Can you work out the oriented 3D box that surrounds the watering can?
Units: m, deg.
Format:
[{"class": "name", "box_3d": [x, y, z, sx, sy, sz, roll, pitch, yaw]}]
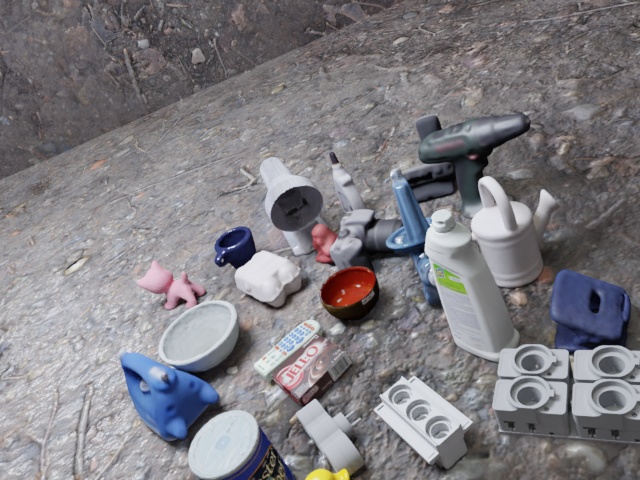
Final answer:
[{"class": "watering can", "box_3d": [0.312, -0.027, 0.960, 0.173, 0.194, 0.100, -35, 33, -15]}]

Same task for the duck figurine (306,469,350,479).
[{"class": "duck figurine", "box_3d": [0.004, 0.336, 0.744, 0.104, 0.086, 0.077, -27, 32, -2]}]

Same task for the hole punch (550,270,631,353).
[{"class": "hole punch", "box_3d": [0.387, 0.100, 0.820, 0.100, 0.091, 0.109, -2, 39, 33]}]

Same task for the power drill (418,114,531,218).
[{"class": "power drill", "box_3d": [0.313, -0.145, 1.121, 0.228, 0.209, 0.076, 2, 41, 37]}]

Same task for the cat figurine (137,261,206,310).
[{"class": "cat figurine", "box_3d": [-0.344, 0.098, 1.307, 0.127, 0.118, 0.067, -8, 36, 26]}]

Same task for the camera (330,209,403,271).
[{"class": "camera", "box_3d": [0.105, -0.004, 1.160, 0.136, 0.101, 0.143, -2, 39, 33]}]

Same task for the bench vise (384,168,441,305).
[{"class": "bench vise", "box_3d": [0.185, -0.012, 1.002, 0.121, 0.220, 0.206, -31, 32, -8]}]

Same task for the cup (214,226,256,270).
[{"class": "cup", "box_3d": [-0.188, 0.039, 1.307, 0.091, 0.095, 0.118, 0, 39, 34]}]

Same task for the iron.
[{"class": "iron", "box_3d": [-0.303, 0.252, 1.029, 0.257, 0.142, 0.119, 10, 46, 43]}]

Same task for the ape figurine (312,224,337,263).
[{"class": "ape figurine", "box_3d": [0.011, 0.004, 1.222, 0.076, 0.092, 0.077, -22, 32, 6]}]

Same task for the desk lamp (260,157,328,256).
[{"class": "desk lamp", "box_3d": [-0.060, -0.071, 1.266, 0.118, 0.214, 0.202, -28, 32, -5]}]

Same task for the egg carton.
[{"class": "egg carton", "box_3d": [-0.112, 0.082, 1.215, 0.107, 0.069, 0.149, -42, 35, -25]}]

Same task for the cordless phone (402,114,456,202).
[{"class": "cordless phone", "box_3d": [0.220, -0.184, 1.265, 0.147, 0.185, 0.094, -17, 33, 13]}]

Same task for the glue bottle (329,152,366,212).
[{"class": "glue bottle", "box_3d": [0.057, -0.125, 1.303, 0.037, 0.173, 0.078, -33, 33, -13]}]

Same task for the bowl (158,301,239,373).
[{"class": "bowl", "box_3d": [-0.222, 0.200, 1.114, 0.167, 0.075, 0.167, -18, 32, 12]}]
